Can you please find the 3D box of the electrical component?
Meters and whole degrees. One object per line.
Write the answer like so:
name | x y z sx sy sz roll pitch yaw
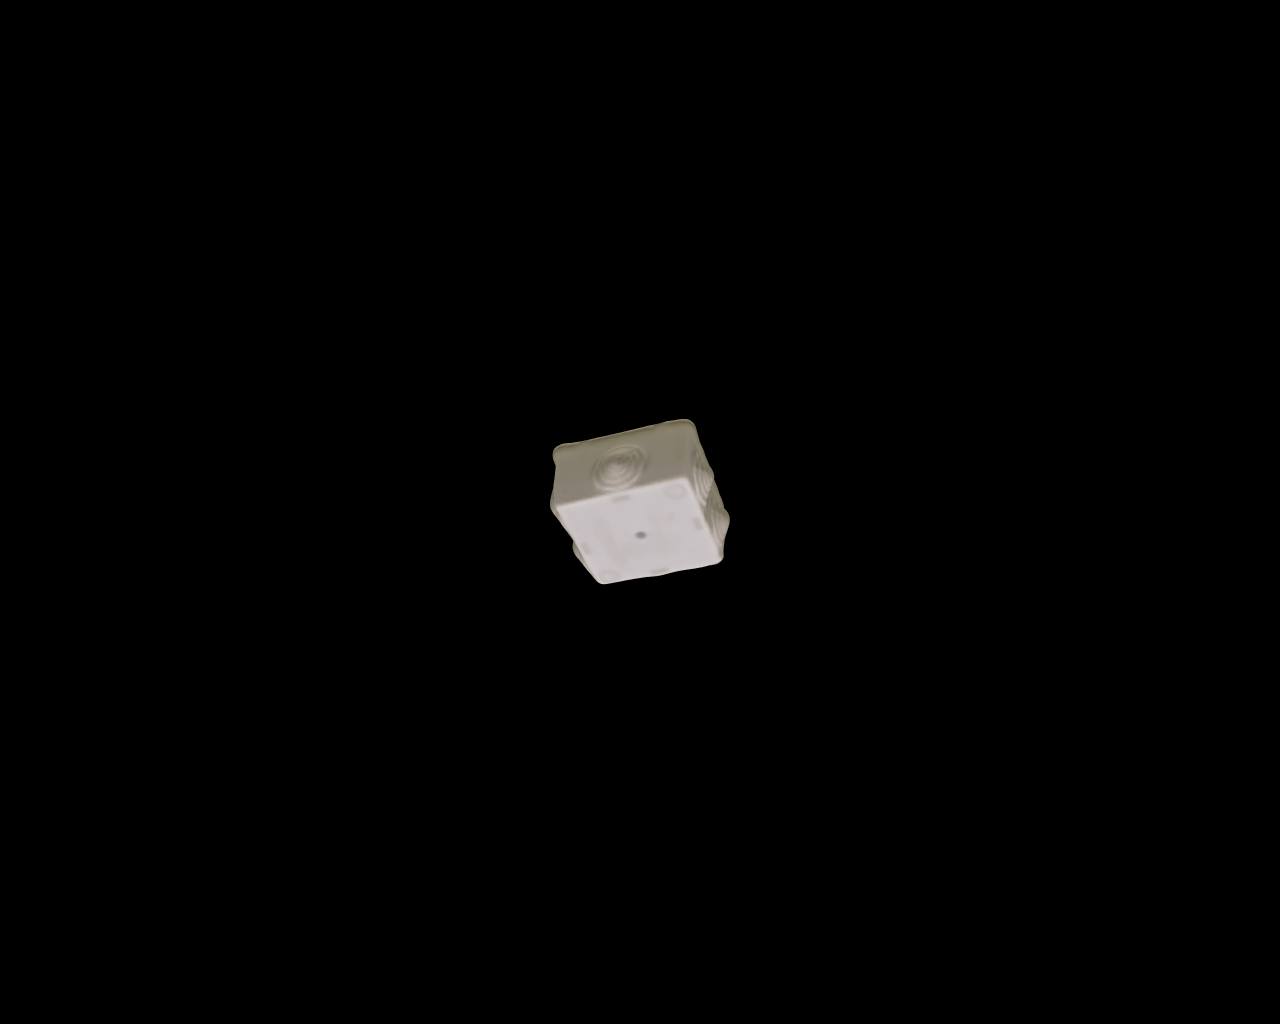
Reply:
electrical component | 0.001 -0.003 0.650 0.100 0.048 0.099 -11 -43 12
